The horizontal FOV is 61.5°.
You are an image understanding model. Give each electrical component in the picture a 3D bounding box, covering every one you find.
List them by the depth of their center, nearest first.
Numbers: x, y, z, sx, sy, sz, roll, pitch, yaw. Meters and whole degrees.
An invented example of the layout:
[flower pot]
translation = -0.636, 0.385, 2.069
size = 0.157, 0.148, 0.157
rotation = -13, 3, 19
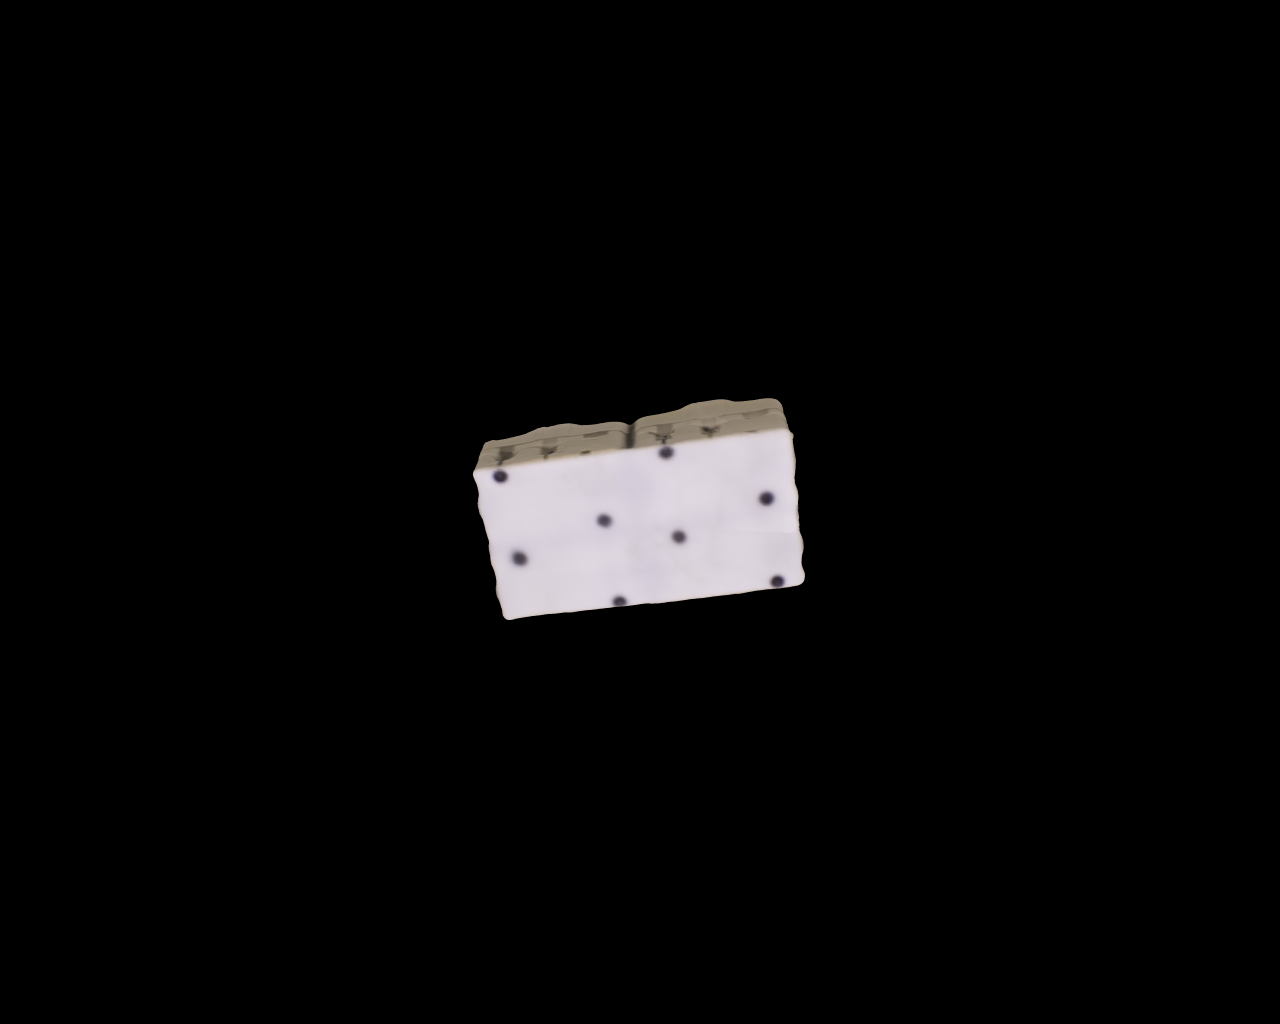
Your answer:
[electrical component]
translation = 0.001, -0.003, 0.650
size = 0.186, 0.105, 0.060
rotation = -8, 24, 3
